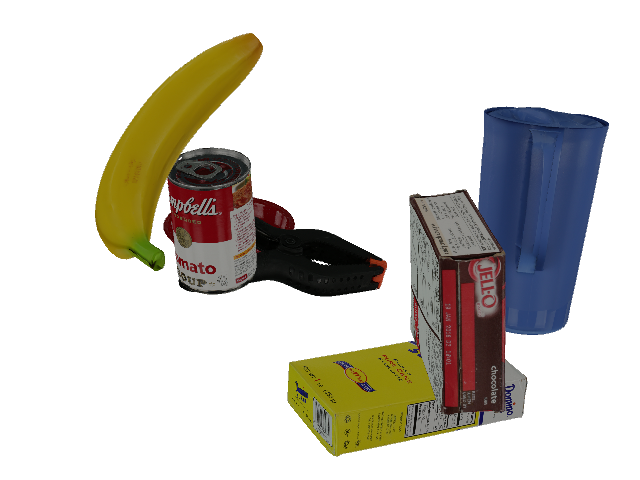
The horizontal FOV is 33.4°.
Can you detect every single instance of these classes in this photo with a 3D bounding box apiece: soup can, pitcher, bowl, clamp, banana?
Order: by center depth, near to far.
[{"bbox_3d":[-0.093,-0.057,0.659,0.070,0.197,0.037,6,-37,17],"label":"banana"},{"bbox_3d":[-0.088,-0.016,0.873,0.068,0.102,0.068,-1,31,0],"label":"soup can"},{"bbox_3d":[-0.039,0.020,1.057,0.210,0.036,0.164,15,32,-1],"label":"clamp"},{"bbox_3d":[0.232,-0.021,1.172,0.149,0.243,0.145,-6,19,-34],"label":"pitcher"},{"bbox_3d":[-0.113,0.002,1.323,0.162,0.055,0.162,1,27,-1],"label":"bowl"}]

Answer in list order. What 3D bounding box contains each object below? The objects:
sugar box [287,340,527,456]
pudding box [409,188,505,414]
[{"bbox_3d":[0.071,0.122,0.879,0.176,0.048,0.093,-10,25,-23],"label":"sugar box"},{"bbox_3d":[0.074,0.030,0.588,0.039,0.090,0.113,-4,20,-4],"label":"pudding box"}]
